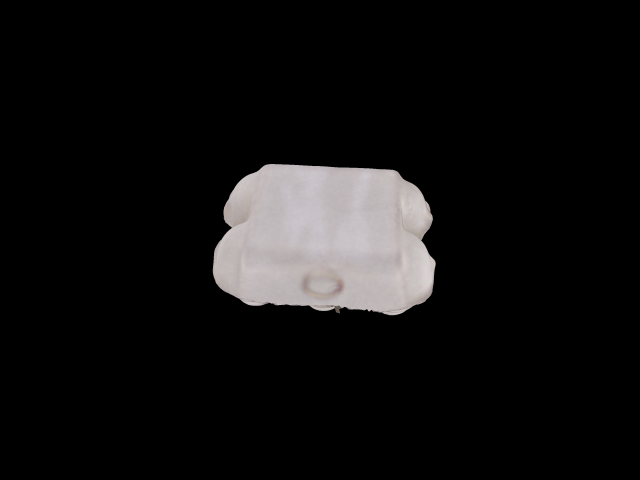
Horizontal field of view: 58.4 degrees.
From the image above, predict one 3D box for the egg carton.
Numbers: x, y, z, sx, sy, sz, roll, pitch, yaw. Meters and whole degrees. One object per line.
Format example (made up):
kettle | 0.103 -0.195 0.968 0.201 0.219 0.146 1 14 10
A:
egg carton | 0.004 0.001 0.400 0.150 0.069 0.107 2 50 2
